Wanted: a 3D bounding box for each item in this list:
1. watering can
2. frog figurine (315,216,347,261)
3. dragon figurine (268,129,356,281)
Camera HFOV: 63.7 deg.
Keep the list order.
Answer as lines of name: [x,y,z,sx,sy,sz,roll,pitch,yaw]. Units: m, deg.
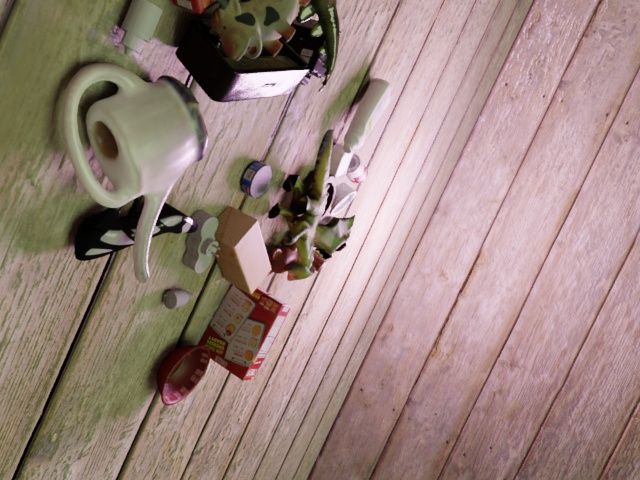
watering can: [-0.276,-0.119,0.828,0.104,0.340,0.228,14,39,34]
frog figurine: [0.021,-0.029,1.654,0.122,0.163,0.134,14,-46,-14]
dragon figurine: [0.004,-0.071,1.402,0.240,0.411,0.123,30,-1,-44]
